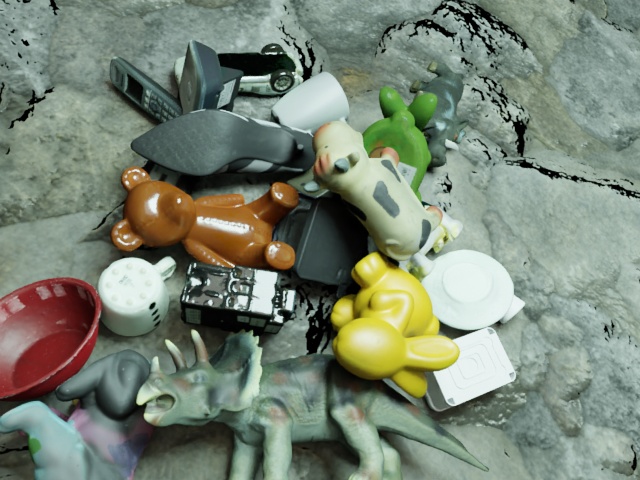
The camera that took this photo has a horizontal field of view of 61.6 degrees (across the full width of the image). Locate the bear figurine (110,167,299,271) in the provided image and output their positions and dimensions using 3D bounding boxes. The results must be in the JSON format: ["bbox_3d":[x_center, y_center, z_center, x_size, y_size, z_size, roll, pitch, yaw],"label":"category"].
[{"bbox_3d":[-0.140,-0.027,0.655,0.195,0.132,0.120,23,60,-35],"label":"bear figurine"}]

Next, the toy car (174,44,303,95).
[{"bbox_3d":[-0.124,-0.260,0.836,0.202,0.056,0.073,-9,62,-20],"label":"toy car"}]

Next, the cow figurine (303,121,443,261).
[{"bbox_3d":[0.059,-0.058,0.653,0.194,0.085,0.127,52,37,-10],"label":"cow figurine"}]

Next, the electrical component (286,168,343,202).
[{"bbox_3d":[-0.008,-0.063,0.783,0.078,0.045,0.102,30,55,32],"label":"electrical component"}]

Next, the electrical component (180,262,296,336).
[{"bbox_3d":[-0.100,0.075,0.654,0.134,0.115,0.058,11,68,-11],"label":"electrical component"}]

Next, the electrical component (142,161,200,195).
[{"bbox_3d":[-0.215,-0.062,0.723,0.075,0.047,0.119,19,63,-5],"label":"electrical component"}]

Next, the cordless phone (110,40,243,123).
[{"bbox_3d":[-0.211,-0.222,0.744,0.184,0.146,0.089,35,49,4],"label":"cordless phone"}]

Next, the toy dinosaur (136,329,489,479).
[{"bbox_3d":[-0.005,0.195,0.629,0.405,0.131,0.192,4,65,-20],"label":"toy dinosaur"}]

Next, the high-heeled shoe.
[{"bbox_3d":[-0.122,-0.128,0.743,0.249,0.145,0.086,2,96,-7],"label":"high-heeled shoe"}]

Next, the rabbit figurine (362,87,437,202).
[{"bbox_3d":[0.105,-0.139,0.783,0.121,0.159,0.170,13,19,11],"label":"rabbit figurine"}]

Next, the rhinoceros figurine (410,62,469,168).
[{"bbox_3d":[0.192,-0.204,0.888,0.112,0.073,0.190,26,60,-15],"label":"rhinoceros figurine"}]

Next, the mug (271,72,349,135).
[{"bbox_3d":[-0.014,-0.187,0.823,0.107,0.081,0.109,-28,81,-12],"label":"mug"}]

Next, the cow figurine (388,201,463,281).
[{"bbox_3d":[0.119,0.015,0.763,0.098,0.068,0.167,41,65,4],"label":"cow figurine"}]

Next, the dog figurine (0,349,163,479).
[{"bbox_3d":[-0.215,0.247,0.552,0.191,0.108,0.219,-30,81,-27],"label":"dog figurine"}]

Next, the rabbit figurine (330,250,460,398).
[{"bbox_3d":[0.074,0.116,0.640,0.162,0.122,0.173,41,24,8],"label":"rabbit figurine"}]

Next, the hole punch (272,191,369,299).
[{"bbox_3d":[-0.001,-0.002,0.723,0.115,0.092,0.142,17,88,-40],"label":"hole punch"}]
